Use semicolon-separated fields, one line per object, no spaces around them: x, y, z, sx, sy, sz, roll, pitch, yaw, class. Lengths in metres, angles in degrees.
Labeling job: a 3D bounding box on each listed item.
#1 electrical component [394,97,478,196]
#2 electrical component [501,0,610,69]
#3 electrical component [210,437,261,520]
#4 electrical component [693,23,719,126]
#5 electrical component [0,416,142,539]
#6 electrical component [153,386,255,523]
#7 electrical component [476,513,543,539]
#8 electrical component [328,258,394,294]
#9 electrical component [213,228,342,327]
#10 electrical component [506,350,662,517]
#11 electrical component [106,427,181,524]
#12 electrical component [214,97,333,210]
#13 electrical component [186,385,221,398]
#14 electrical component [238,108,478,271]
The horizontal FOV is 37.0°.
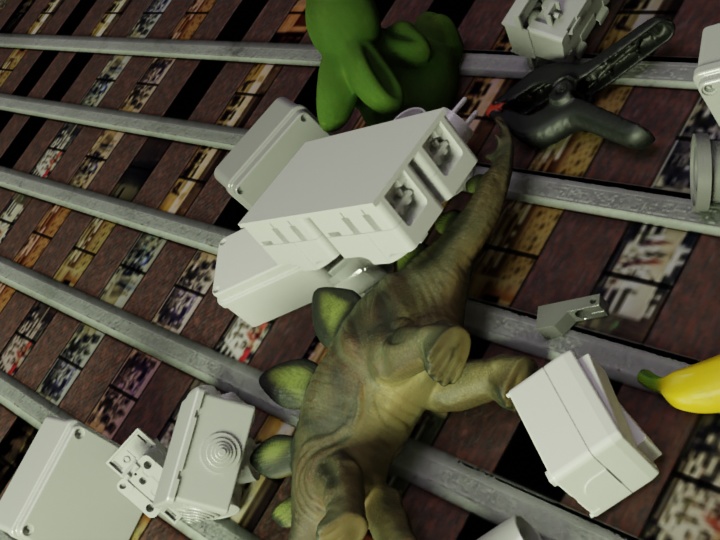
0.073;-0.115;0.942;0.079;0.077;0.044;-50;38;-3;electrical component
0.187;-0.245;0.954;0.063;0.078;0.121;26;76;28;electrical component
-0.108;0.162;0.900;0.079;0.044;0.077;-14;61;9;electrical component
0.294;-0.121;0.712;0.109;0.109;0.056;-10;49;38;electrical component
-0.250;0.201;0.954;0.056;0.109;0.108;1;59;47;electrical component
-0.120;0.144;0.831;0.100;0.048;0.099;140;146;-67;electrical component
0.087;0.207;0.681;0.077;0.044;0.079;-37;39;13;electrical component
0.000;0.000;0.945;0.046;0.040;0.040;-38;39;22;electrical component
-0.078;-0.006;1.008;0.113;0.057;0.078;-24;44;28;electrical component
0.145;0.099;0.703;0.061;0.062;0.096;-37;39;13;electrical component
-0.177;0.179;0.923;0.042;0.081;0.064;-48;3;1;electrical component
-0.079;-0.106;1.079;0.113;0.078;0.057;-49;35;-1;electrical component
-0.135;0.129;0.963;0.040;0.040;0.046;-46;33;3;electrical component
-0.002;-0.061;0.882;0.186;0.060;0.105;-4;43;52;electrical component
